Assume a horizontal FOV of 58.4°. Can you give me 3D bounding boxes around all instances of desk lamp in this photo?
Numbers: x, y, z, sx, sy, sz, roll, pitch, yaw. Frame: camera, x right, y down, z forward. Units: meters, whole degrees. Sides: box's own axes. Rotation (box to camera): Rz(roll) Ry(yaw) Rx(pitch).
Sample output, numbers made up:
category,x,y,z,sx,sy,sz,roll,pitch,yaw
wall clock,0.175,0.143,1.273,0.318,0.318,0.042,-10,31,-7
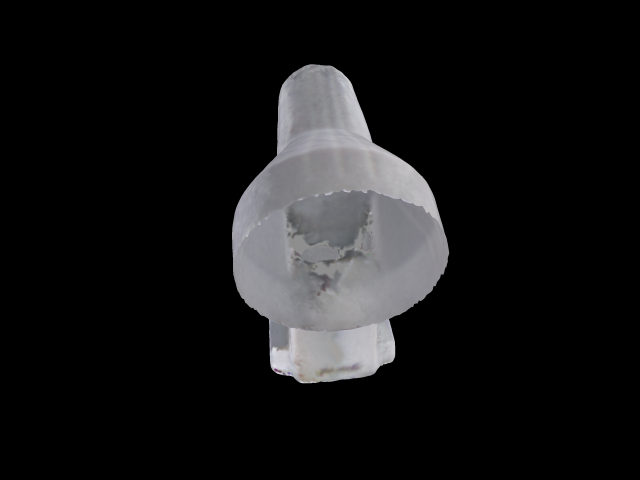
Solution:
category,x,y,z,sx,sy,sz,roll,pitch,yaw
desk lamp,0.004,0.001,0.400,0.118,0.214,0.203,-3,33,-5
